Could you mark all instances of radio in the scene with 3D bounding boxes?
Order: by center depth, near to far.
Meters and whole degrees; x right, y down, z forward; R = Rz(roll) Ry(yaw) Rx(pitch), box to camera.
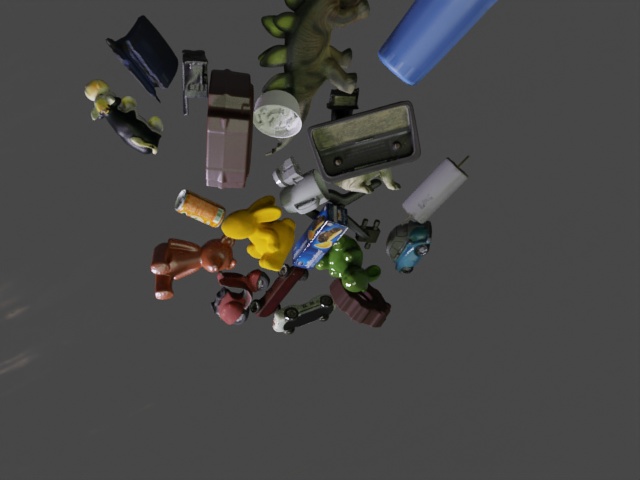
[{"bbox_3d":[0.096,-0.210,1.165,0.230,0.073,0.131,-14,103,5],"label":"radio"}]

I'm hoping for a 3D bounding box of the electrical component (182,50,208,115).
[{"bbox_3d":[-0.247,-0.306,1.059,0.048,0.075,0.119,-4,123,-16],"label":"electrical component"}]

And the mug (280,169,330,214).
[{"bbox_3d":[-0.039,-0.100,1.274,0.107,0.110,0.080,-24,137,18],"label":"mug"}]

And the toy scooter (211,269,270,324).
[{"bbox_3d":[-0.228,0.139,1.406,0.135,0.075,0.183,23,113,-32],"label":"toy scooter"}]

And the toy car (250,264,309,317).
[{"bbox_3d":[-0.111,0.132,1.454,0.089,0.053,0.202,15,120,-45],"label":"toy car"}]

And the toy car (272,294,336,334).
[{"bbox_3d":[-0.040,0.206,1.516,0.202,0.056,0.073,-16,138,-29],"label":"toy car"}]

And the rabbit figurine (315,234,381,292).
[{"bbox_3d":[0.077,0.082,1.404,0.159,0.170,0.121,32,111,-34],"label":"rabbit figurine"}]

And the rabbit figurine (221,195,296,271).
[{"bbox_3d":[-0.146,-0.023,1.282,0.173,0.122,0.162,24,110,-31],"label":"rabbit figurine"}]

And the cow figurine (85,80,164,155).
[{"bbox_3d":[-0.387,-0.235,1.051,0.068,0.098,0.167,-38,129,19],"label":"cow figurine"}]

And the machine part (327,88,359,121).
[{"bbox_3d":[0.048,-0.273,1.213,0.084,0.039,0.138,-11,127,-22],"label":"machine part"}]

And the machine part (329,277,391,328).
[{"bbox_3d":[0.111,0.163,1.482,0.179,0.179,0.056,21,113,-31],"label":"machine part"}]

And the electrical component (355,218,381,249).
[{"bbox_3d":[0.126,-0.016,1.444,0.063,0.021,0.094,4,125,-21],"label":"electrical component"}]

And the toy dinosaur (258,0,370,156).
[{"bbox_3d":[-0.024,-0.363,1.082,0.199,0.105,0.470,2,131,-11],"label":"toy dinosaur"}]

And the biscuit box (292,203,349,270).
[{"bbox_3d":[-0.003,-0.004,1.343,0.059,0.063,0.202,16,138,-21],"label":"biscuit box"}]

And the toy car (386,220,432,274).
[{"bbox_3d":[0.232,0.009,1.460,0.103,0.109,0.161,25,129,-7],"label":"toy car"}]

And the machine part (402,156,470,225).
[{"bbox_3d":[0.295,-0.126,1.383,0.079,0.079,0.243,31,112,-35],"label":"machine part"}]

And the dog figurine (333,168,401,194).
[{"bbox_3d":[0.112,-0.216,1.251,0.172,0.121,0.190,-11,115,-18],"label":"dog figurine"}]

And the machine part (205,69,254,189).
[{"bbox_3d":[-0.179,-0.218,1.063,0.087,0.202,0.200,4,125,-9],"label":"machine part"}]

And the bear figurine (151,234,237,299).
[{"bbox_3d":[-0.297,0.058,1.288,0.196,0.132,0.120,0,128,-11],"label":"bear figurine"}]

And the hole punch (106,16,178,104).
[{"bbox_3d":[-0.320,-0.337,0.990,0.092,0.116,0.142,-35,130,-2],"label":"hole punch"}]
